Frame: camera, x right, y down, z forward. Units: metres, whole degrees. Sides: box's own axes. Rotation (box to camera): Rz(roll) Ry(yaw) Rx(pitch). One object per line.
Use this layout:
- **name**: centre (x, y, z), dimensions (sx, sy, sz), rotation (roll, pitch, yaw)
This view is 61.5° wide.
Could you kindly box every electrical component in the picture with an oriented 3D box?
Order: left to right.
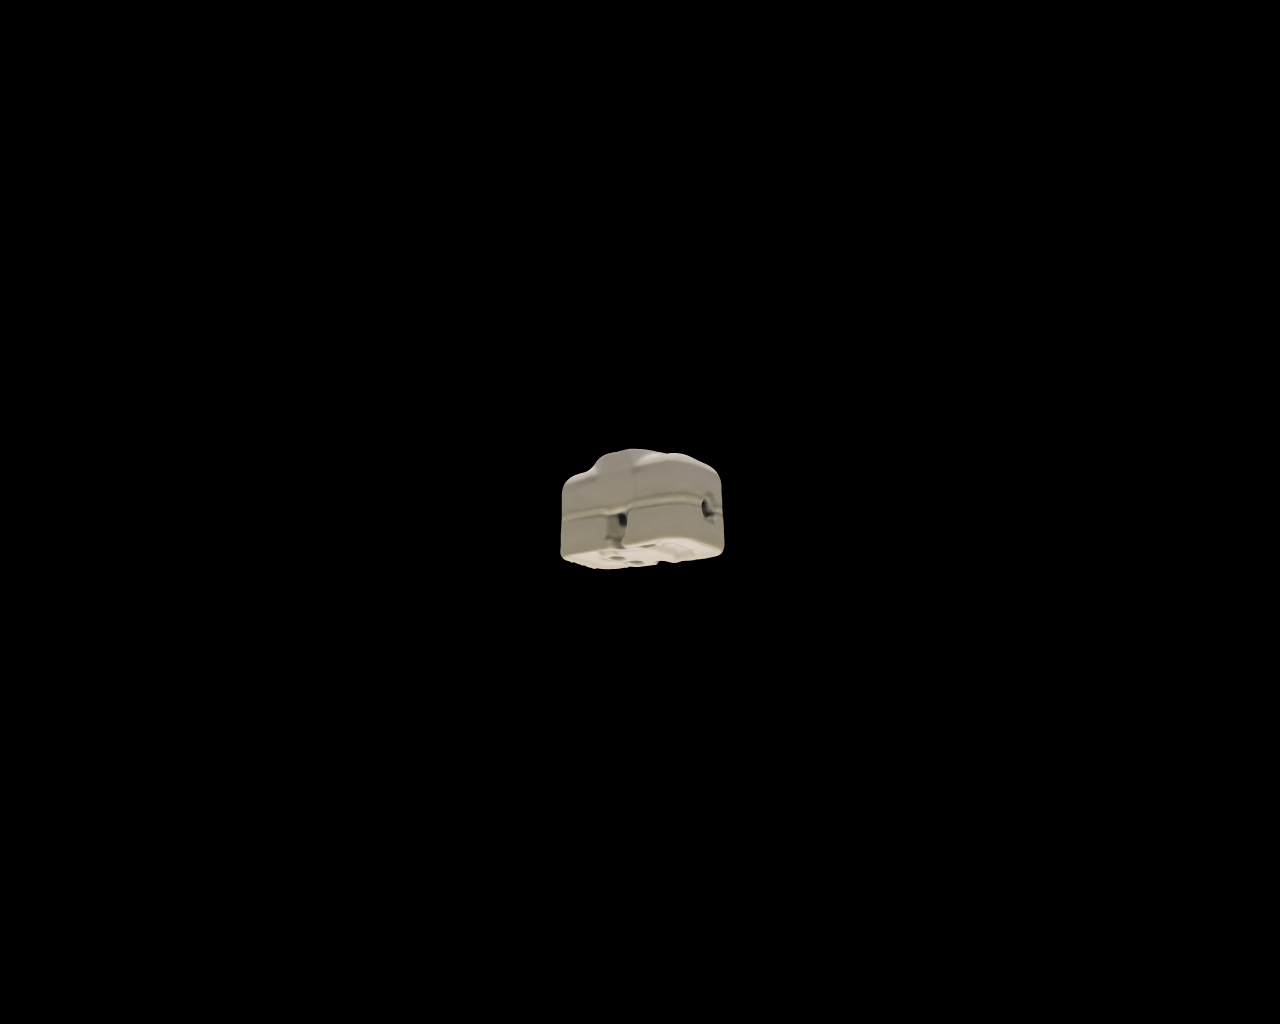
- **electrical component**: centre (0.001, -0.003, 0.650), dimensions (0.095, 0.059, 0.053), rotation (-10, -18, 33)
